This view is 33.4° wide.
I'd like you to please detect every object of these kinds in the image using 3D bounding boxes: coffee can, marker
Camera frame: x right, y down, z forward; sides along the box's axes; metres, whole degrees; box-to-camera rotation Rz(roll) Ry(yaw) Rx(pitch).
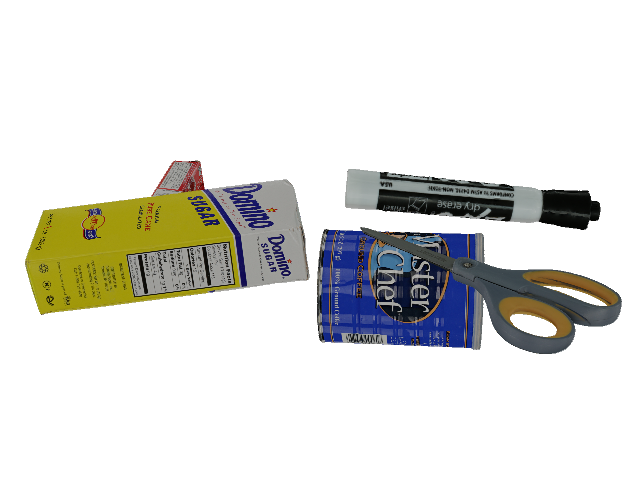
[{"bbox_3d":[0.072,0.043,0.945,0.140,0.103,0.102,2,0,7],"label":"coffee can"},{"bbox_3d":[0.072,-0.019,0.509,0.121,0.020,0.020,5,0,1],"label":"marker"}]

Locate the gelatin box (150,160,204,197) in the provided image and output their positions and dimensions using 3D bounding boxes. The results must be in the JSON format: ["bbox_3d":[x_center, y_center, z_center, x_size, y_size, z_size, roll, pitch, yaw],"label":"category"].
[{"bbox_3d":[-0.129,-0.020,0.977,0.030,0.073,0.089,4,37,13],"label":"gelatin box"}]

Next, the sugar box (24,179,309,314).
[{"bbox_3d":[-0.100,0.001,0.712,0.176,0.048,0.093,-10,24,-3],"label":"sugar box"}]

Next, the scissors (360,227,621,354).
[{"bbox_3d":[0.101,0.032,0.732,0.202,0.016,0.096,13,32,23],"label":"scissors"}]
